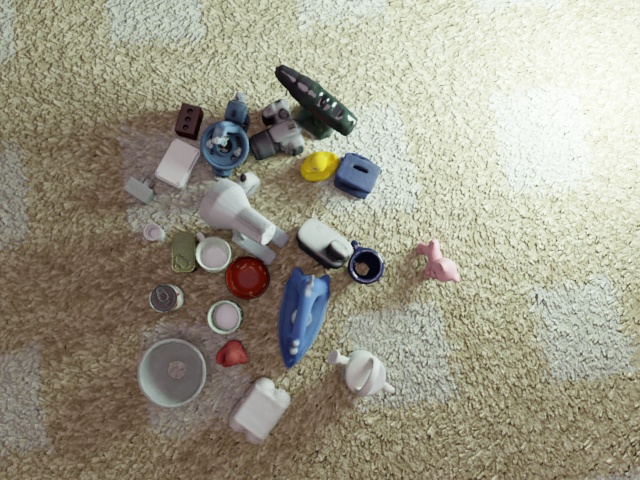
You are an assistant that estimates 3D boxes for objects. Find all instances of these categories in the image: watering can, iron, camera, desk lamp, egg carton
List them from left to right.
[{"bbox_3d":[-0.178,-0.043,1.392,0.203,0.213,0.118,35,84,1],"label":"desk lamp"},{"bbox_3d":[-0.151,0.422,1.420,0.107,0.069,0.150,35,83,1],"label":"egg carton"},{"bbox_3d":[-0.122,-0.275,1.475,0.137,0.100,0.143,-25,86,-5],"label":"camera"},{"bbox_3d":[-0.047,0.200,1.412,0.118,0.141,0.258,13,84,-2],"label":"iron"},{"bbox_3d":[0.100,0.324,1.382,0.173,0.194,0.101,8,84,-2],"label":"watering can"}]

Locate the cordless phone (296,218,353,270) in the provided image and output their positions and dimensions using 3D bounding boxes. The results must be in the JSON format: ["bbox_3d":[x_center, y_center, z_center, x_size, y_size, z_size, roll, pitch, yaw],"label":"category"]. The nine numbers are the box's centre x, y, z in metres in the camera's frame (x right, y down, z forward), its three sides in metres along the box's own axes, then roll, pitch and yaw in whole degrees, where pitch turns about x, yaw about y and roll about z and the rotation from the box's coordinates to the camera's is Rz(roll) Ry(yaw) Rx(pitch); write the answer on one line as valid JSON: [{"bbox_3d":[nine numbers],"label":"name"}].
[{"bbox_3d":[0.013,0.005,1.413,0.147,0.185,0.094,33,84,1],"label":"cordless phone"}]

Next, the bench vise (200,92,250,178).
[{"bbox_3d":[-0.238,-0.273,1.408,0.121,0.219,0.207,-2,84,-3],"label":"bench vise"}]

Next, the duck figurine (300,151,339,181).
[{"bbox_3d":[0.000,-0.198,1.482,0.104,0.086,0.077,-22,86,-5],"label":"duck figurine"}]

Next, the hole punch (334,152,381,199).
[{"bbox_3d":[0.095,-0.173,1.483,0.108,0.091,0.101,24,83,-1],"label":"hole punch"}]

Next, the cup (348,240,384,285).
[{"bbox_3d":[0.105,0.057,1.459,0.092,0.095,0.118,-28,86,-5],"label":"cup"}]

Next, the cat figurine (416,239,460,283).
[{"bbox_3d":[0.303,0.056,1.459,0.067,0.117,0.128,-20,86,-5],"label":"cat figurine"}]

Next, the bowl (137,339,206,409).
[{"bbox_3d":[-0.359,0.325,1.415,0.167,0.074,0.167,0,84,-3],"label":"bowl"}]

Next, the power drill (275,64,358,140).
[{"bbox_3d":[-0.015,-0.330,1.433,0.229,0.208,0.076,33,84,1],"label":"power drill"}]

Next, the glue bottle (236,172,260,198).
[{"bbox_3d":[-0.186,-0.140,1.422,0.037,0.173,0.078,39,84,2],"label":"glue bottle"}]

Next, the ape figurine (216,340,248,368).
[{"bbox_3d":[-0.218,0.288,1.418,0.078,0.092,0.076,19,84,-1],"label":"ape figurine"}]
